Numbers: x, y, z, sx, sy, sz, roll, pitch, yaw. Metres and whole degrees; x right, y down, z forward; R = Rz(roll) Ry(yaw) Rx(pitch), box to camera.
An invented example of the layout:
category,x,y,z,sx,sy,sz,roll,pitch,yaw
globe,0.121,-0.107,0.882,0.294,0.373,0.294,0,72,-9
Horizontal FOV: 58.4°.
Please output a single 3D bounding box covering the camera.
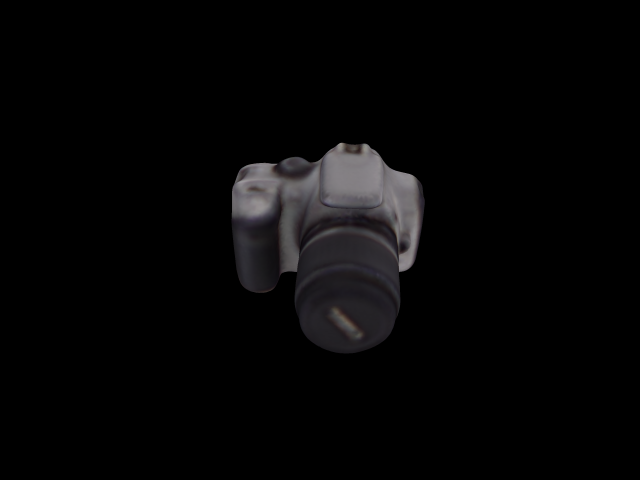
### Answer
category,x,y,z,sx,sy,sz,roll,pitch,yaw
camera,0.004,0.001,0.400,0.143,0.101,0.137,2,40,2
